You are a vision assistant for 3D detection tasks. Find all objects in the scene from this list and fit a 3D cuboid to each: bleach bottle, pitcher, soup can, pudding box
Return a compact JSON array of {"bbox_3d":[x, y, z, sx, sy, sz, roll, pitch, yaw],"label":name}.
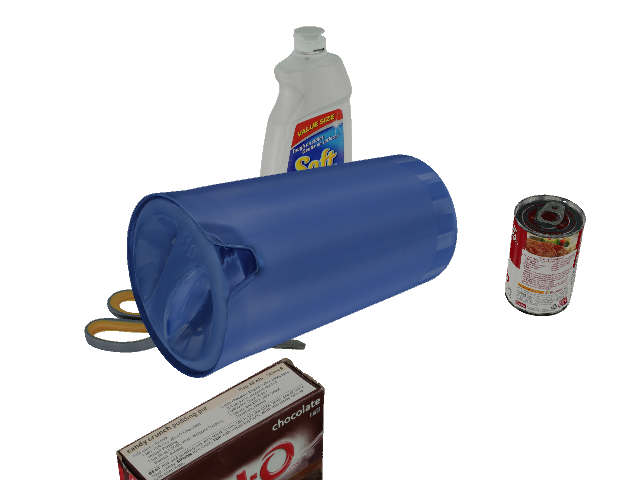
[{"bbox_3d":[-0.019,-0.087,1.066,0.102,0.251,0.068,-8,28,-16],"label":"bleach bottle"},{"bbox_3d":[-0.021,0.009,0.821,0.242,0.145,0.149,-16,41,-36],"label":"pitcher"},{"bbox_3d":[0.220,0.015,1.051,0.068,0.102,0.068,0,37,0],"label":"soup can"},{"bbox_3d":[-0.050,0.126,0.570,0.113,0.090,0.039,-28,46,-33],"label":"pudding box"}]

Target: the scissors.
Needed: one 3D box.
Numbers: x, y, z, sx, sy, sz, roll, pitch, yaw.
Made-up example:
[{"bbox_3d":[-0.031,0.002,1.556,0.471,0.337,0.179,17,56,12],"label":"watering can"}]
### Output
[{"bbox_3d":[-0.120,0.076,1.010,0.201,0.016,0.096,-1,33,-9],"label":"scissors"}]
